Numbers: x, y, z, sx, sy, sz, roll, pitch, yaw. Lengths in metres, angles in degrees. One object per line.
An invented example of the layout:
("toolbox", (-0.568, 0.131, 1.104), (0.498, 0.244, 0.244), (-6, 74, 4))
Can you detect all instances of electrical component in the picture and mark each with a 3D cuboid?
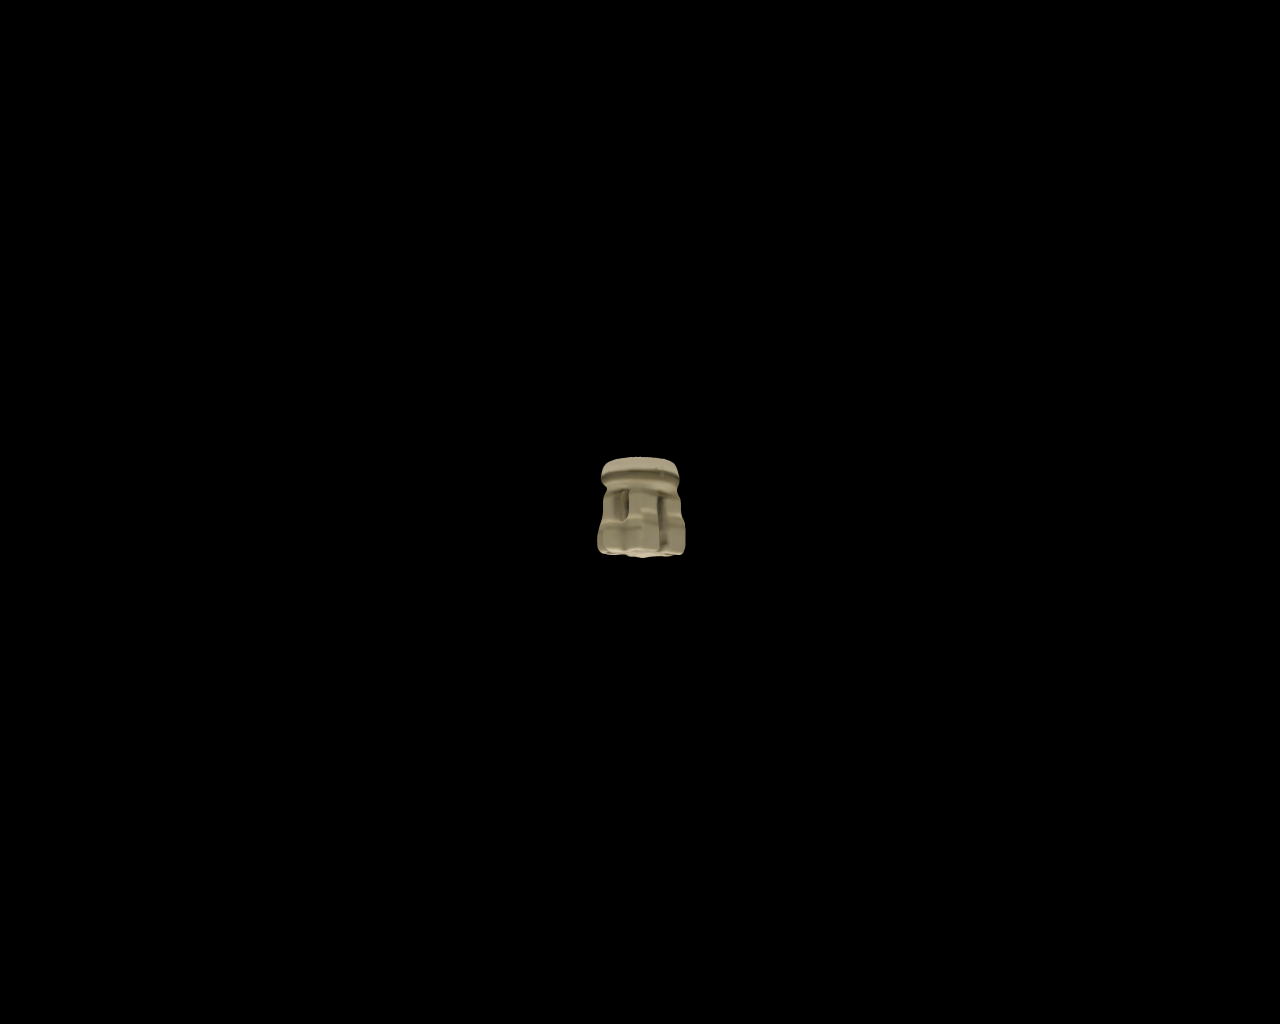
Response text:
("electrical component", (0.001, -0.003, 0.650), (0.048, 0.055, 0.066), (-7, -11, 39))
